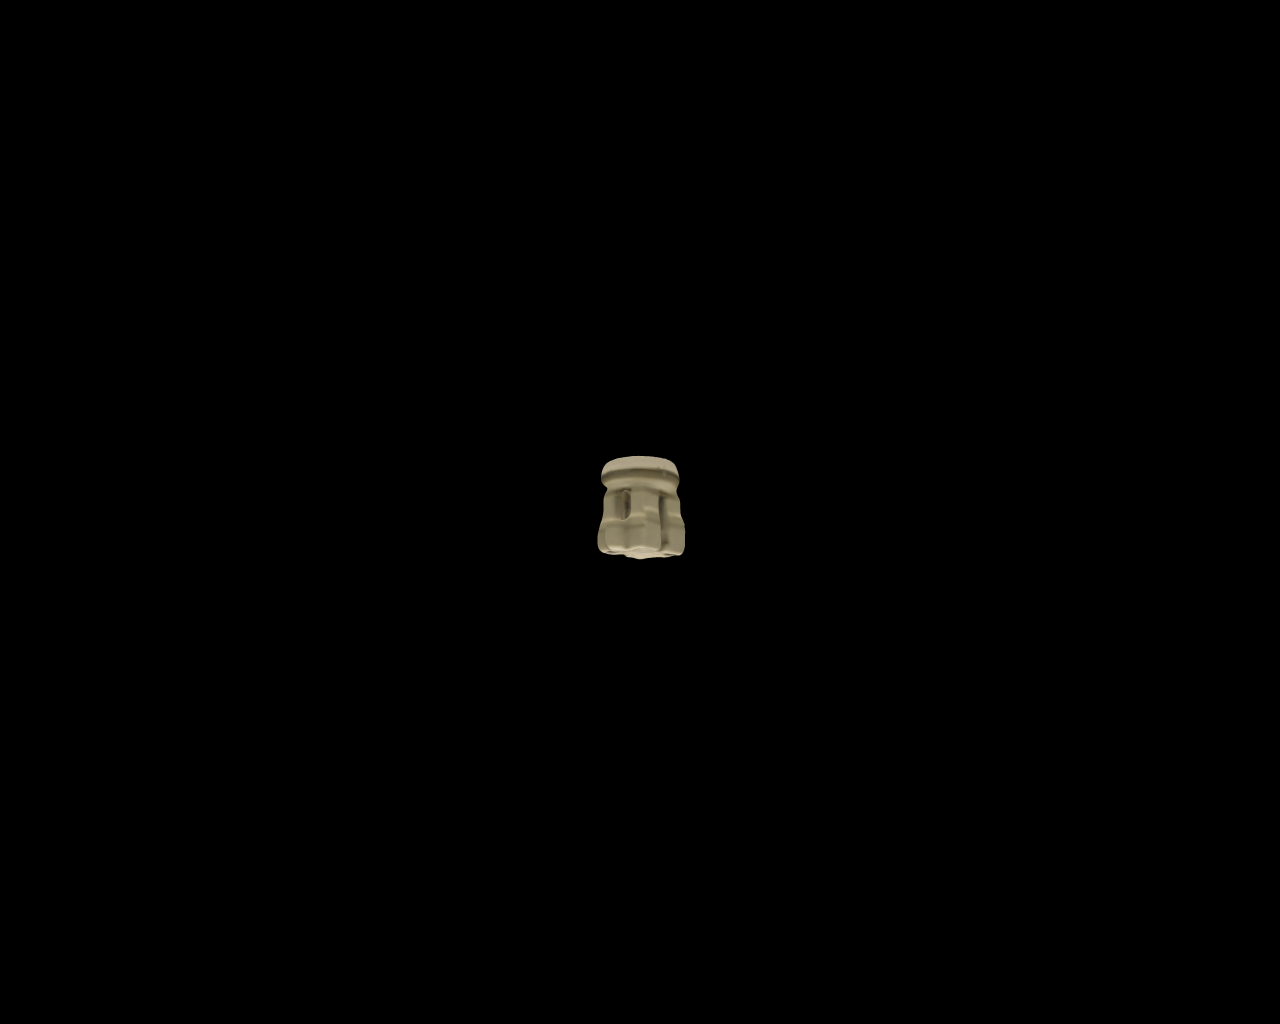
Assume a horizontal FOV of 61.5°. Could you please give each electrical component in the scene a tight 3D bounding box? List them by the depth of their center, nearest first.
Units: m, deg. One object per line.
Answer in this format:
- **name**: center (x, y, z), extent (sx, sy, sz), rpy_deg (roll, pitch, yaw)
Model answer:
- **electrical component**: center (0.001, -0.003, 0.650), extent (0.048, 0.055, 0.066), rpy_deg (-8, -14, 35)
